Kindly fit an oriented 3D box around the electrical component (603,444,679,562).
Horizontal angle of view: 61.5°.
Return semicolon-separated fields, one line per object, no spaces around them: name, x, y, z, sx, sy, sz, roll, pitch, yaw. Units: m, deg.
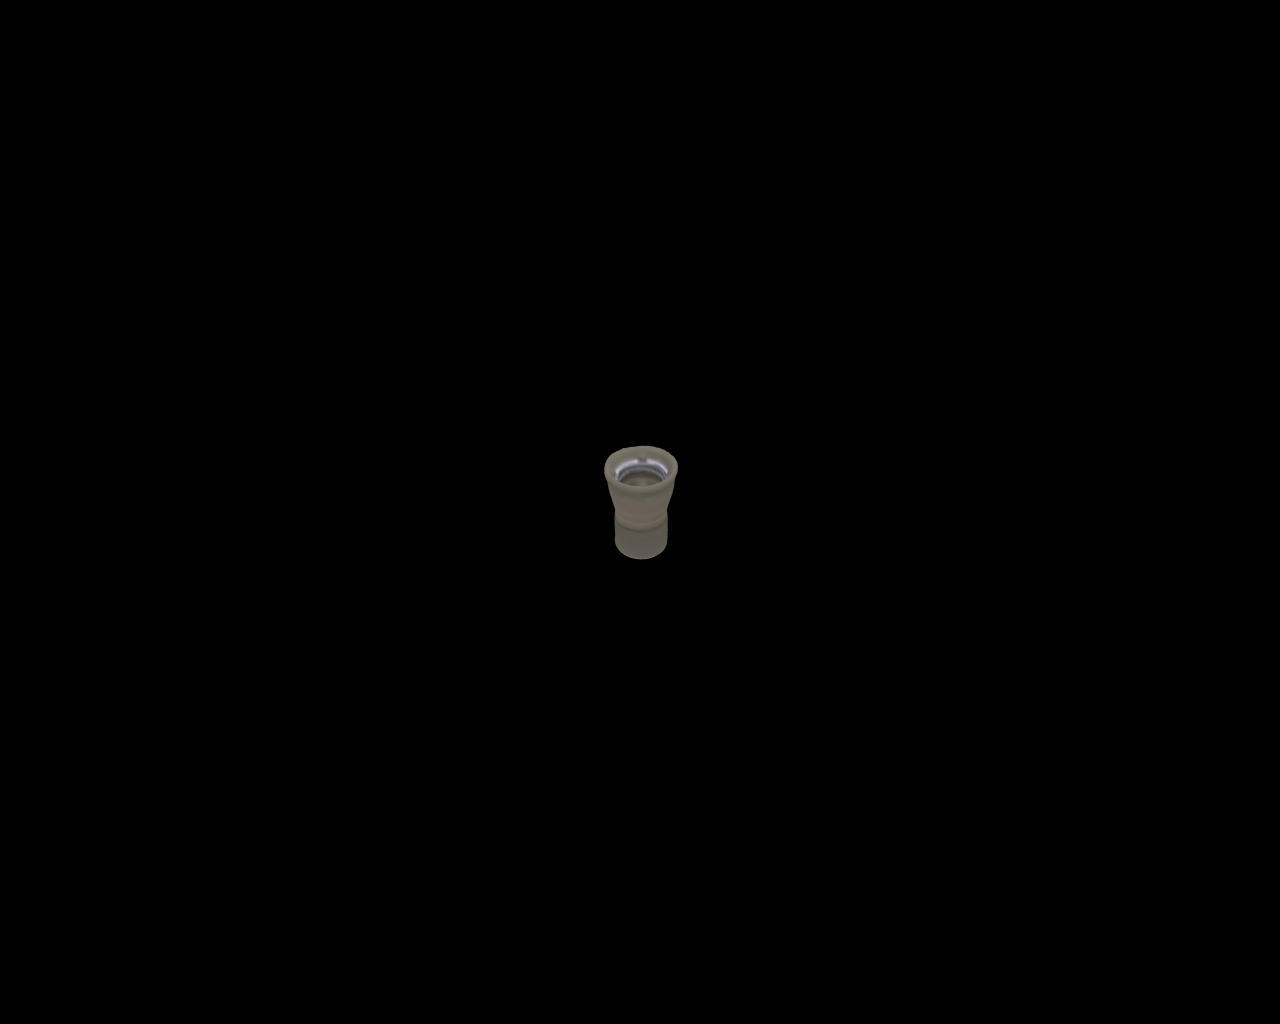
electrical component;0.001;-0.003;0.650;0.044;0.065;0.044;0;39;0
